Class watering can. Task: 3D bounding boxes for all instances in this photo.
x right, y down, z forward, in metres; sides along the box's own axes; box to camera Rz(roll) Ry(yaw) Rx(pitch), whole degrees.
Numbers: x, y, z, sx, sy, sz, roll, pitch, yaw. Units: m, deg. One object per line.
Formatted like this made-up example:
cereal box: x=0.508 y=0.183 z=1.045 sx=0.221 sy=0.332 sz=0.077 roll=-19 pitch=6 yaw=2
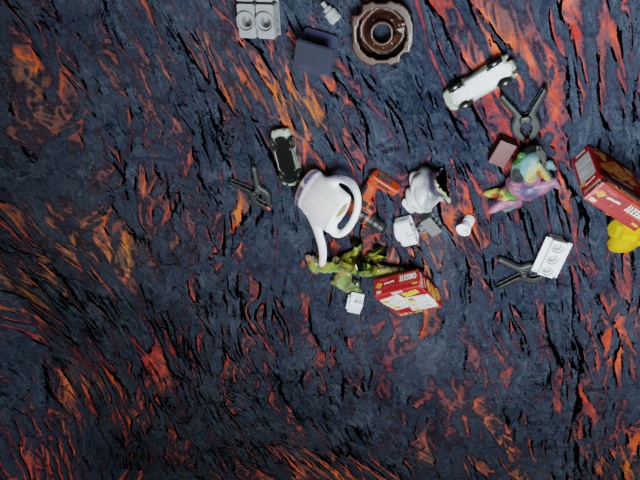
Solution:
watering can: x=0.005 y=-0.084 z=1.660 sx=0.226 sy=0.105 sz=0.340 roll=42 pitch=128 yaw=17

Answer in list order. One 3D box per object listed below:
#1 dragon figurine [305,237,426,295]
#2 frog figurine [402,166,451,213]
dragon figurine: x=0.143 y=0.119 z=1.822 sx=0.410 sy=0.125 sz=0.237 roll=19 pitch=145 yaw=0
frog figurine: x=0.304 y=-0.146 z=1.566 sx=0.158 sy=0.123 sz=0.138 roll=-22 pitch=82 yaw=38
